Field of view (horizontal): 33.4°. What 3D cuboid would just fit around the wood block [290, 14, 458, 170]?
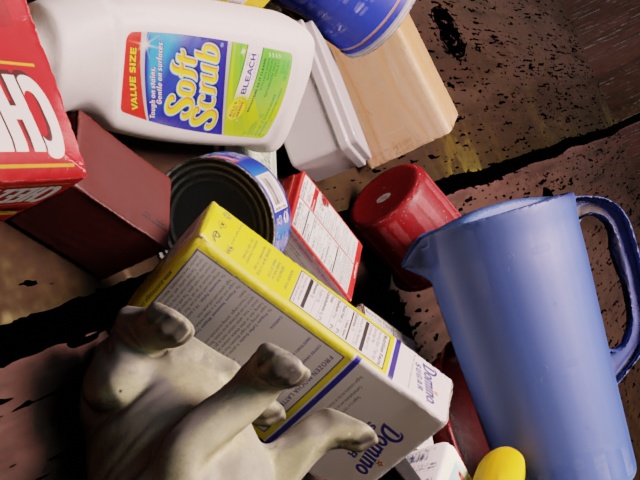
[{"bbox_3d":[0.045,-0.185,1.020,0.206,0.090,0.090,62,19,-10],"label":"wood block"}]

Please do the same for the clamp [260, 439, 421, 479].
[{"bbox_3d":[0.004,0.118,0.711,0.164,0.036,0.210,18,31,-18],"label":"clamp"}]

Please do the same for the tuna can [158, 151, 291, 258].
[{"bbox_3d":[-0.062,-0.012,0.670,0.086,0.086,0.033,65,23,-3],"label":"tuna can"}]

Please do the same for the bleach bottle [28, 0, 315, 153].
[{"bbox_3d":[-0.106,-0.102,0.663,0.068,0.103,0.250,33,24,27],"label":"bleach bottle"}]

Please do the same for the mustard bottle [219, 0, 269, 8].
[{"bbox_3d":[-0.110,-0.176,0.697,0.191,0.096,0.058,-13,78,-56],"label":"mustard bottle"}]

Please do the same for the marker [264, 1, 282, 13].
[{"bbox_3d":[-0.051,-0.231,0.961,0.020,0.020,0.121,3,67,-63],"label":"marker"}]

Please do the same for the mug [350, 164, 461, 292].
[{"bbox_3d":[0.078,-0.019,0.969,0.081,0.093,0.117,47,5,-27],"label":"mug"}]

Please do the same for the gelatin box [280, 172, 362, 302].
[{"bbox_3d":[-0.006,0.001,0.840,0.089,0.030,0.073,51,29,-25],"label":"gelatin box"}]

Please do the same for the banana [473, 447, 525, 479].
[{"bbox_3d":[0.122,0.203,0.736,0.197,0.037,0.069,-75,153,-52],"label":"banana"}]

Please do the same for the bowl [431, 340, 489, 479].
[{"bbox_3d":[0.120,0.169,0.918,0.162,0.055,0.162,45,32,-39],"label":"bowl"}]

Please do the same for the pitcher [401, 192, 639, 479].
[{"bbox_3d":[0.182,0.085,0.866,0.144,0.149,0.243,-17,91,-51],"label":"pitcher"}]

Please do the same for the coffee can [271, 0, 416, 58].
[{"bbox_3d":[0.000,-0.230,0.882,0.140,0.103,0.103,30,41,-29],"label":"coffee can"}]

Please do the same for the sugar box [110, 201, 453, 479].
[{"bbox_3d":[-0.020,0.067,0.610,0.176,0.093,0.048,37,33,-13],"label":"sugar box"}]

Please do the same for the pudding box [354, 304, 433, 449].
[{"bbox_3d":[0.047,0.117,0.838,0.090,0.039,0.113,36,37,-47],"label":"pudding box"}]

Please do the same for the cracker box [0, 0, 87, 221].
[{"bbox_3d":[-0.208,-0.113,0.478,0.164,0.072,0.214,-11,80,-64],"label":"cracker box"}]

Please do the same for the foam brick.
[{"bbox_3d":[-0.127,-0.023,0.591,0.078,0.051,0.053,40,36,-44],"label":"foam brick"}]
